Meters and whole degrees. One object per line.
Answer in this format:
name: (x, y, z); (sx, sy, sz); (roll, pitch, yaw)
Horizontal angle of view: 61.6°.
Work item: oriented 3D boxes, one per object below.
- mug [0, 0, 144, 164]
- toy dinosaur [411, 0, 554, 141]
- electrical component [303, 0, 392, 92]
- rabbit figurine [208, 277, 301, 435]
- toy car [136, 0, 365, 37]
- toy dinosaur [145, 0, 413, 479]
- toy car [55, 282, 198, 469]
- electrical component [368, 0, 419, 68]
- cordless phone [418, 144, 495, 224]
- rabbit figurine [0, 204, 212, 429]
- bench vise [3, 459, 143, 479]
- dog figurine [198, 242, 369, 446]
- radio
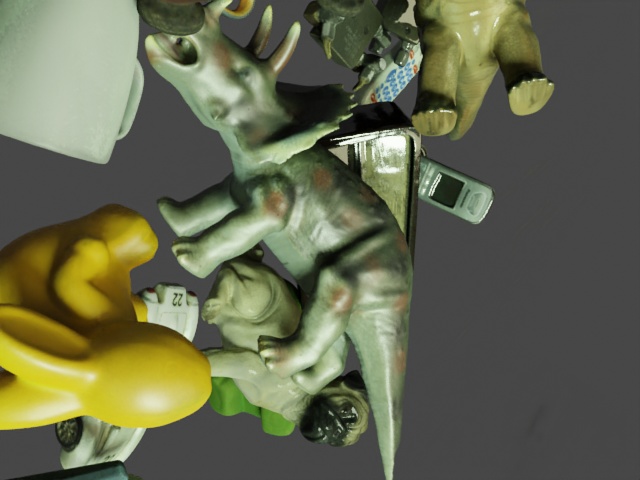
mug: (-0.142, -0.105, 0.319); (0.109, 0.081, 0.107); (7, 105, -65)
toy dinosaur: (0.126, -0.191, 0.451); (0.470, 0.105, 0.198); (77, 13, -63)
electrical component: (0.031, -0.196, 0.517); (0.078, 0.045, 0.102); (-51, 140, -1)
rabbit figurine: (-0.045, 0.123, 0.658); (0.159, 0.121, 0.170); (-19, 119, -54)
toy car: (-0.023, -0.179, 0.326); (0.202, 0.053, 0.089); (-26, 159, -36)
toy dinosaur: (0.003, 0.004, 0.447); (0.192, 0.131, 0.404); (-38, 105, -1)
toy car: (-0.180, 0.130, 0.509); (0.201, 0.056, 0.073); (-61, 151, 7)
electrical component: (0.089, -0.238, 0.575); (0.063, 0.021, 0.094); (13, 107, -31)
cordless phone: (0.108, -0.044, 0.653); (0.088, 0.184, 0.146); (-16, 130, -57)
rabbit figurine: (-0.153, 0.061, 0.366); (0.162, 0.173, 0.121); (-9, 129, -59)
bench vise: (-0.246, 0.206, 0.396); (0.240, 0.129, 0.223); (-1, 128, -37)
dog figurine: (-0.027, 0.106, 0.553); (0.121, 0.191, 0.172); (-103, -149, -84)
radio: (0.032, -0.024, 0.580); (0.131, 0.073, 0.229); (-8, 123, -6)
